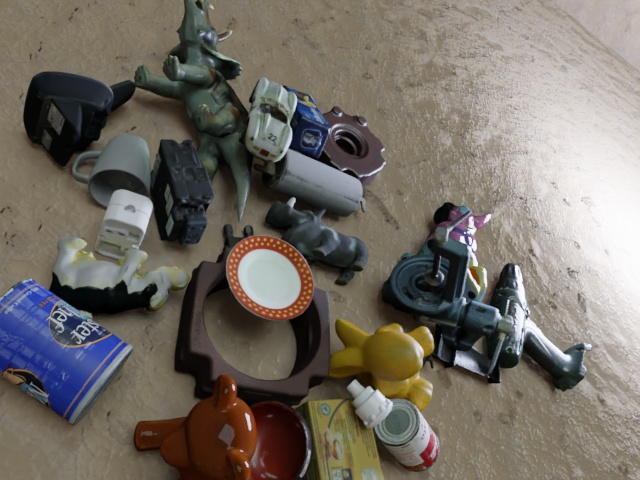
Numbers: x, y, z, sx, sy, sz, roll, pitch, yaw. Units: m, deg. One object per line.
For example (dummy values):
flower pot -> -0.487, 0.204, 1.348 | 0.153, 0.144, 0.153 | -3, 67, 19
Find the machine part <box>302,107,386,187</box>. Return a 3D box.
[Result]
machine part -> 0.048, -0.181, 1.066 | 0.179, 0.056, 0.179 | 15, 54, -22

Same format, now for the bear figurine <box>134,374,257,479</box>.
bear figurine -> -0.133, 0.222, 0.561 | 0.132, 0.195, 0.120 | -10, 67, -14

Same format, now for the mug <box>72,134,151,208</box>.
mug -> -0.299, -0.106, 0.791 | 0.110, 0.080, 0.107 | 4, 45, -7

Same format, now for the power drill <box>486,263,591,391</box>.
power drill -> 0.417, 0.173, 1.035 | 0.207, 0.086, 0.232 | 41, 48, -6

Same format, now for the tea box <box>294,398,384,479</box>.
tea box -> 0.024, 0.301, 0.707 | 0.098, 0.068, 0.170 | 9, 53, -29

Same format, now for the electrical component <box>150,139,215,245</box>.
electrical component -> -0.204, -0.062, 0.786 | 0.058, 0.115, 0.134 | -7, 64, -30

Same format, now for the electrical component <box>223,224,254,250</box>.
electrical component -> -0.121, 0.018, 0.845 | 0.063, 0.021, 0.094 | 2, 59, -31

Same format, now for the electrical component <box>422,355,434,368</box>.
electrical component -> 0.146, 0.196, 0.876 | 0.078, 0.045, 0.102 | 19, 42, 18

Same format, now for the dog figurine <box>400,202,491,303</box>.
dog figurine -> 0.271, 0.022, 1.032 | 0.219, 0.108, 0.191 | -28, 75, -44

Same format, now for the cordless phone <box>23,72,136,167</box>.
cordless phone -> -0.327, -0.204, 0.783 | 0.088, 0.146, 0.184 | 47, 50, -6

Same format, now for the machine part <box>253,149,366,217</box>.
machine part -> -0.011, -0.100, 0.940 | 0.243, 0.079, 0.079 | 17, 51, -33

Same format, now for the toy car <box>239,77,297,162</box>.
toy car -> -0.081, -0.201, 0.874 | 0.073, 0.056, 0.202 | 24, 42, -19

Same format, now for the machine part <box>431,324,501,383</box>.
machine part -> 0.255, 0.204, 0.941 | 0.139, 0.039, 0.084 | 32, 43, -7

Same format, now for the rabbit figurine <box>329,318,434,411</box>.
rabbit figurine -> 0.093, 0.161, 0.762 | 0.162, 0.173, 0.122 | 16, 75, 5

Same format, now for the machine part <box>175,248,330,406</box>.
machine part -> -0.091, 0.125, 0.748 | 0.201, 0.087, 0.201 | 15, 54, -22

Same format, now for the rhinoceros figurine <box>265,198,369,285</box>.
rhinoceros figurine -> -0.002, -0.003, 0.899 | 0.190, 0.073, 0.112 | 26, 50, -14

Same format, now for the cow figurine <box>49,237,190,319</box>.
cow figurine -> -0.258, 0.061, 0.694 | 0.167, 0.068, 0.098 | 13, 65, -16

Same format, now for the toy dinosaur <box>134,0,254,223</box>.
toy dinosaur -> -0.174, -0.213, 0.913 | 0.192, 0.131, 0.404 | -17, 80, -52

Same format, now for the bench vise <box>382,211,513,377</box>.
bench vise -> 0.205, 0.077, 0.856 | 0.224, 0.240, 0.129 | 27, 54, 28

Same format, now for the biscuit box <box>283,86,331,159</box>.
biscuit box -> -0.036, -0.219, 0.980 | 0.059, 0.062, 0.203 | 16, 25, -23
